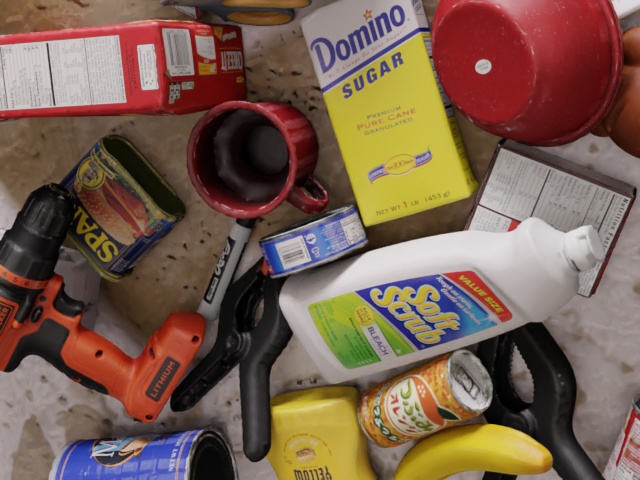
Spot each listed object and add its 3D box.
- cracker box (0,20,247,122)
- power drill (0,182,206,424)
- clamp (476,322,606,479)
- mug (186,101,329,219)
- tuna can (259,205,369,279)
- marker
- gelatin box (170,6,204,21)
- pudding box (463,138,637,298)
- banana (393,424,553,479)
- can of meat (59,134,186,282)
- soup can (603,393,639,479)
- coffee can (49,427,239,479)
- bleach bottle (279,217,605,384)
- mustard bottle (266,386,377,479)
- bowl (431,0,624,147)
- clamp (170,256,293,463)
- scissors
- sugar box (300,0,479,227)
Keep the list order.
[{"bbox_3d":[-0.187,-0.132,0.854,0.214,0.164,0.072,-2,100,18],"label":"cracker box"},{"bbox_3d":[-0.195,0.062,0.902,0.187,0.057,0.185,27,109,-14],"label":"power drill"},{"bbox_3d":[0.175,0.150,0.842,0.165,0.036,0.210,-2,95,48],"label":"clamp"},{"bbox_3d":[-0.041,-0.063,0.866,0.117,0.081,0.093,36,110,7],"label":"mug"},{"bbox_3d":[-0.006,0.001,0.867,0.086,0.086,0.034,-19,94,21],"label":"tuna can"},{"bbox_3d":[-0.077,0.015,0.929,0.020,0.020,0.121,27,108,10],"label":"marker"},{"bbox_3d":[-0.124,-0.225,0.857,0.073,0.089,0.030,28,70,11],"label":"gelatin box"},{"bbox_3d":[0.176,-0.018,0.830,0.113,0.039,0.090,23,108,10],"label":"pudding box"},{"bbox_3d":[0.111,0.187,0.871,0.070,0.037,0.198,58,138,12],"label":"banana"},{"bbox_3d":[-0.179,-0.029,0.933,0.084,0.057,0.102,-43,88,19],"label":"can of meat"},{"bbox_3d":[0.259,0.180,0.831,0.068,0.068,0.102,20,108,13],"label":"soup can"},{"bbox_3d":[-0.157,0.225,0.958,0.140,0.102,0.103,-9,99,19],"label":"coffee can"},{"bbox_3d":[0.094,0.035,0.825,0.251,0.068,0.102,-22,105,33],"label":"bleach bottle"},{"bbox_3d":[0.010,0.226,0.928,0.096,0.058,0.191,-12,99,21],"label":"mustard bottle"},{"bbox_3d":[0.134,-0.135,0.768,0.162,0.055,0.162,29,134,36],"label":"bowl"},{"bbox_3d":[-0.058,0.099,0.907,0.120,0.039,0.171,32,102,35],"label":"clamp"},{"bbox_3d":[-0.104,-0.186,0.840,0.202,0.096,0.016,0,84,6],"label":"scissors"},{"bbox_3d":[0.054,-0.108,0.845,0.093,0.048,0.176,-17,98,21],"label":"sugar box"}]
